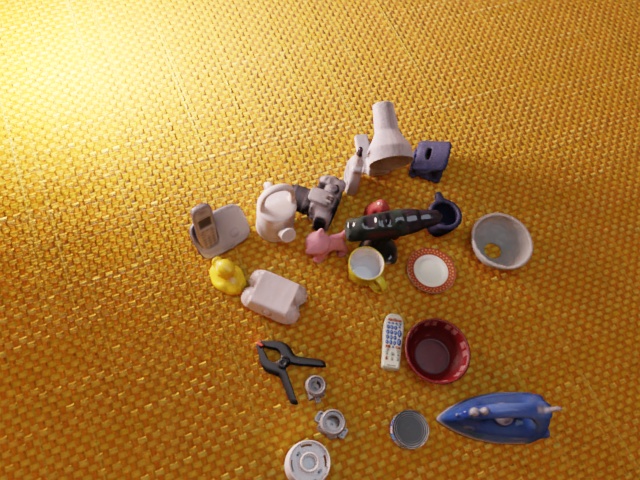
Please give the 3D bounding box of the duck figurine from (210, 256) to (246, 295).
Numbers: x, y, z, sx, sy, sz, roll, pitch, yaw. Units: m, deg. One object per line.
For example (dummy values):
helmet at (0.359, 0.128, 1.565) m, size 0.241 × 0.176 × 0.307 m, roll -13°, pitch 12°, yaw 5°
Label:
duck figurine at (-0.225, 0.082, 1.399) m, size 0.104 × 0.086 × 0.078 m, roll 41°, pitch 66°, yaw 13°

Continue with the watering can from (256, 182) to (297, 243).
watering can at (-0.104, -0.074, 1.430) m, size 0.101 × 0.194 × 0.172 m, roll -38°, pitch 74°, yaw -22°

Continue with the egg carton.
egg carton at (-0.111, 0.140, 1.394) m, size 0.150 × 0.069 × 0.107 m, roll 22°, pitch 63°, yaw 4°

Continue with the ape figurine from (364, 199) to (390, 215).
ape figurine at (0.156, -0.074, 1.522) m, size 0.078 × 0.092 × 0.076 m, roll -29°, pitch 71°, yaw -19°

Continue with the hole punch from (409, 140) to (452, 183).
hole punch at (0.311, -0.229, 1.618) m, size 0.101 × 0.091 × 0.109 m, roll 18°, pitch 63°, yaw 2°

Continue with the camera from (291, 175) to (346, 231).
camera at (-0.015, -0.115, 1.514) m, size 0.136 × 0.101 × 0.143 m, roll 21°, pitch 63°, yaw 4°

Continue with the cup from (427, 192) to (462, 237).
cup at (0.319, -0.061, 1.535) m, size 0.092 × 0.095 × 0.117 m, roll -7°, pitch 65°, yaw -11°

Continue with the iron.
iron at (0.407, 0.396, 1.296) m, size 0.258 × 0.141 × 0.118 m, roll 1°, pitch 64°, yaw -7°

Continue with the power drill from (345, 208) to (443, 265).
power drill at (0.169, -0.012, 1.427) m, size 0.230 × 0.208 × 0.075 m, roll -5°, pitch 64°, yaw -9°

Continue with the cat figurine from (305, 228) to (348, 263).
cat figurine at (0.013, 0.005, 1.450) m, size 0.128 × 0.118 × 0.067 m, roll -18°, pitch 67°, yaw -15°

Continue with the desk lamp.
desk lamp at (0.166, -0.258, 1.545) m, size 0.118 × 0.213 × 0.203 m, roll -6°, pitch 65°, yaw -10°

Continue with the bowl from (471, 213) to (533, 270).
bowl at (0.475, 0.015, 1.529) m, size 0.167 × 0.075 × 0.167 m, roll 3°, pitch 64°, yaw -6°

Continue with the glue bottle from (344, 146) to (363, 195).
glue bottle at (0.094, -0.194, 1.527) m, size 0.037 × 0.173 × 0.078 m, roll 1°, pitch 64°, yaw -6°

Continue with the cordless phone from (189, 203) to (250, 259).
cordless phone at (-0.249, -0.045, 1.402) m, size 0.148 × 0.185 × 0.094 m, roll -33°, pitch 72°, yaw -21°
